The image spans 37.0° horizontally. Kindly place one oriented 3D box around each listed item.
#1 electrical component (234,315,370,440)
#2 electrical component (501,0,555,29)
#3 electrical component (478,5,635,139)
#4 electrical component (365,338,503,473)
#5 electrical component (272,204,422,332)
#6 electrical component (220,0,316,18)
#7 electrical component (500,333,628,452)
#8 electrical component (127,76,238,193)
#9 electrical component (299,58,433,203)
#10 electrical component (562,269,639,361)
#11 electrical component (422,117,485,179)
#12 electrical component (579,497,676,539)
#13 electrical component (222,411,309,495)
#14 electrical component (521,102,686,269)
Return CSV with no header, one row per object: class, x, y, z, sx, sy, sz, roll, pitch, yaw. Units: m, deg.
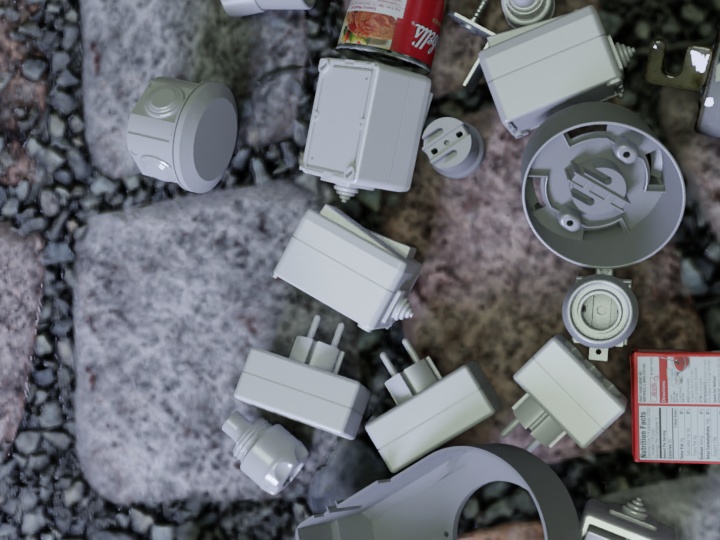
electrical component,-0.034,0.070,0.765,0.083,0.047,0.075,17,80,14
electrical component,0.112,-0.181,0.722,0.035,0.061,0.035,0,89,15
electrical component,0.133,-0.136,0.716,0.096,0.062,0.061,-21,84,13
electrical component,0.042,0.085,0.744,0.083,0.047,0.075,-33,81,12
electrical component,0.000,0.000,0.748,0.096,0.062,0.061,29,96,13
electrical component,-0.070,-0.206,0.782,0.065,0.044,0.044,-7,87,19
electrical component,0.128,0.093,0.721,0.065,0.047,0.076,46,102,11
electrical component,-0.126,-0.099,0.775,0.051,0.080,0.080,15,93,20
electrical component,0.005,-0.093,0.743,0.062,0.061,0.096,18,99,48
electrical component,0.159,0.027,0.710,0.048,0.055,0.066,4,90,15
electrical component,0.064,-0.085,0.741,0.040,0.046,0.040,0,89,15
electrical component,0.167,0.195,0.702,0.062,0.061,0.096,20,94,14
electrical component,-0.071,0.128,0.775,0.062,0.043,0.043,39,98,13
electrical component,0.153,-0.056,0.693,0.099,0.064,0.099,0,123,0
